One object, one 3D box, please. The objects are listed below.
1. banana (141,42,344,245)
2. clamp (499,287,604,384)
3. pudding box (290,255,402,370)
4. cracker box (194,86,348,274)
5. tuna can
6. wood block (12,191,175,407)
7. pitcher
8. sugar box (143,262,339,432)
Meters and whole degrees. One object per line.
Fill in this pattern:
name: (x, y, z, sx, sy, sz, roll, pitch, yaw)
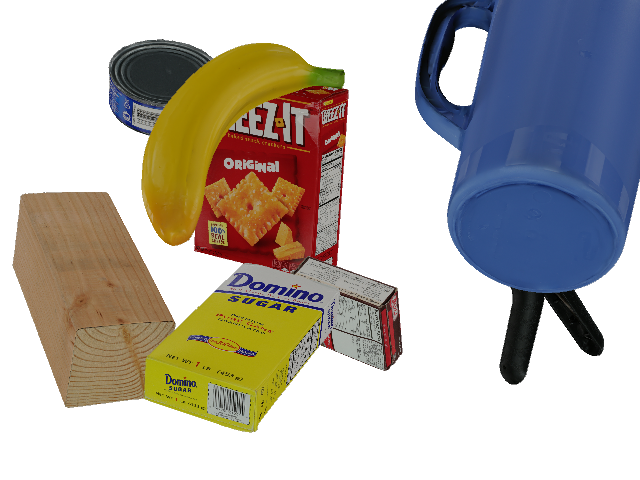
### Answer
banana: (-0.056, -0.069, 0.616, 0.070, 0.037, 0.197, 21, 44, 19)
clamp: (0.185, 0.039, 0.923, 0.120, 0.171, 0.039, -23, 7, -40)
pudding box: (0.027, 0.074, 1.091, 0.114, 0.090, 0.039, 18, 44, 29)
cracker box: (-0.060, -0.076, 1.217, 0.164, 0.214, 0.072, 14, 24, 25)
tuna can: (-0.121, -0.118, 0.826, 0.086, 0.034, 0.086, 6, 43, -6)
wood block: (-0.216, 0.048, 0.993, 0.090, 0.091, 0.206, -3, 36, -30)
pitcher: (0.151, -0.087, 0.719, 0.149, 0.242, 0.145, -24, -59, 40)
sugar box: (-0.057, 0.079, 0.851, 0.093, 0.048, 0.176, 15, 30, 15)
